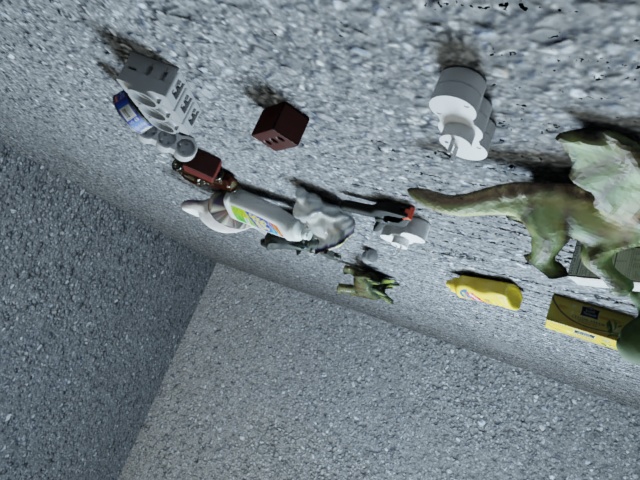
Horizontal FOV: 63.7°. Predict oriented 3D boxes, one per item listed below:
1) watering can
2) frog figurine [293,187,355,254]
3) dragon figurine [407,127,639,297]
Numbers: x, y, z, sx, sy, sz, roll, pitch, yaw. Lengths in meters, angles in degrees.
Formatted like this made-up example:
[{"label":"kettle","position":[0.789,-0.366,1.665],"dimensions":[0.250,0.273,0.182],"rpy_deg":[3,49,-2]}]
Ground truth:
[{"label":"watering can","position":[-0.242,-0.066,1.561],"dimensions":[0.346,0.105,0.223],"rpy_deg":[16,168,-22]},{"label":"frog figurine","position":[0.004,-0.060,1.190],"dimensions":[0.159,0.123,0.137],"rpy_deg":[61,169,-7]},{"label":"dragon figurine","position":[0.311,-0.058,0.638],"dimensions":[0.411,0.125,0.237],"rpy_deg":[17,150,14]}]
